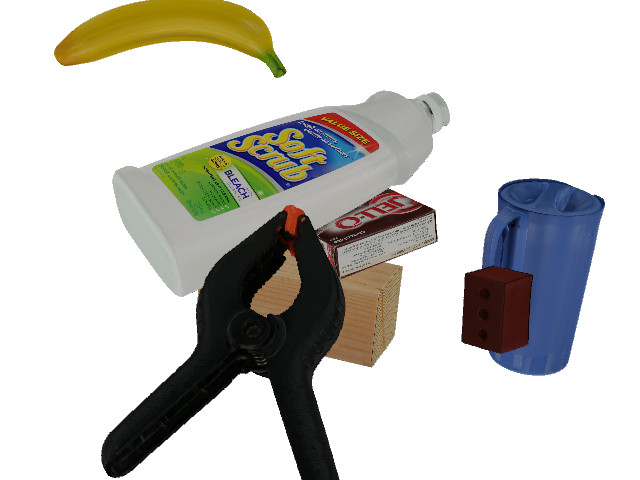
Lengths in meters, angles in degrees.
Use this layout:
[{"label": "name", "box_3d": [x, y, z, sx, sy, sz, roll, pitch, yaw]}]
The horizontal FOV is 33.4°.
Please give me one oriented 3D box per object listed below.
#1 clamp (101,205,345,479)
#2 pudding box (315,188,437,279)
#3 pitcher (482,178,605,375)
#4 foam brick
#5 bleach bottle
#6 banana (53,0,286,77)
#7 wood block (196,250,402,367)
[{"label": "clamp", "box_3d": [-0.024, 0.062, 0.548, 0.120, 0.171, 0.039, 20, -26, 12]}, {"label": "pudding box", "box_3d": [0.038, -0.010, 0.991, 0.113, 0.039, 0.090, -22, 27, -24]}, {"label": "pitcher", "box_3d": [0.277, 0.051, 1.386, 0.149, 0.243, 0.145, 5, 23, 4]}, {"label": "foam brick", "box_3d": [0.182, 0.071, 1.104, 0.053, 0.078, 0.051, 13, 19, 42]}, {"label": "bleach bottle", "box_3d": [-0.018, -0.054, 0.785, 0.250, 0.068, 0.103, -27, 54, -20]}, {"label": "banana", "box_3d": [-0.127, -0.179, 0.921, 0.197, 0.069, 0.037, 2, -33, -3]}, {"label": "wood block", "box_3d": [-0.024, 0.062, 1.180, 0.206, 0.091, 0.090, 12, 23, 17]}]
